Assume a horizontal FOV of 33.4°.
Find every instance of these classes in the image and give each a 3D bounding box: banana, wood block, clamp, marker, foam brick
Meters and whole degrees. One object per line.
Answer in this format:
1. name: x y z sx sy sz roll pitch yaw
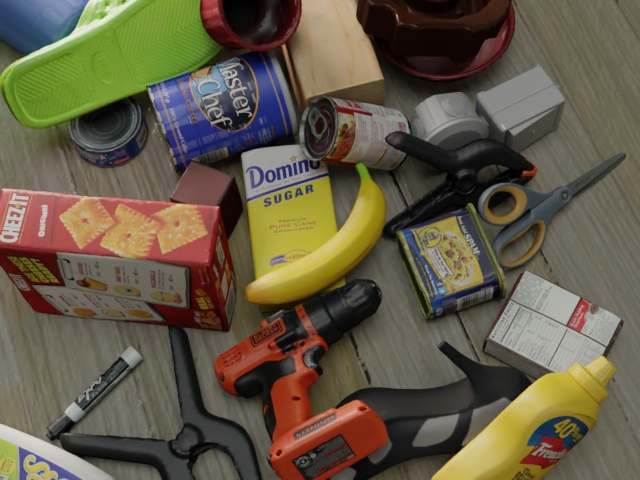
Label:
1. banana: 0.010 0.007 1.072 0.070 0.037 0.197 30 62 24
2. wood block: 0.001 -0.229 1.199 0.090 0.091 0.206 -15 65 -4
3. clamp: -0.139 0.203 1.036 0.164 0.036 0.210 -40 70 -14
4. marker: -0.228 0.156 1.074 0.020 0.020 0.121 39 73 19
5. clamp: 0.141 -0.057 1.122 0.171 0.120 0.039 1 35 -14
6. foam brick: -0.118 -0.038 1.125 0.051 0.078 0.053 20 66 13

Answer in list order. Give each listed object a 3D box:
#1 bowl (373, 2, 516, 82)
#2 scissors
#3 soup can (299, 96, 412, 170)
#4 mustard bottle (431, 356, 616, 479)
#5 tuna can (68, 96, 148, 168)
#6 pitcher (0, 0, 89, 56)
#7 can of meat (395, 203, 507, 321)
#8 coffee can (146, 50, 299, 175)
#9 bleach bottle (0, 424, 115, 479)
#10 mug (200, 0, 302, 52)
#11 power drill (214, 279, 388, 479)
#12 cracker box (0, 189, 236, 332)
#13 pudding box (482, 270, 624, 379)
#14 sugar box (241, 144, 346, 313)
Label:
1. bowl: 0.138 -0.236 1.212 0.162 0.055 0.162 -1 65 3
2. scissors: 0.238 -0.056 1.119 0.201 0.016 0.096 -47 108 -17
3. soup can: 0.038 -0.112 1.129 0.102 0.069 0.068 5 59 -35
4. mustard bottle: 0.193 0.177 0.966 0.191 0.096 0.058 -45 47 4
5. tuna can: -0.238 -0.126 1.198 0.086 0.034 0.086 -1 64 3
6. pitcher: -0.346 -0.301 1.231 0.243 0.149 0.144 38 60 15
7. can of meat: 0.133 0.024 1.092 0.084 0.057 0.102 -19 66 -3
8. coffee can: -0.105 -0.141 1.158 0.140 0.103 0.103 -19 65 -5
9. bleach bottle: -0.240 0.246 1.011 0.251 0.068 0.102 16 69 8
10. mug: -0.069 -0.251 1.124 0.117 0.082 0.093 -44 112 -14
11. power drill: -0.001 0.131 1.005 0.184 0.057 0.188 -32 36 3
12. cracker box: -0.196 0.021 1.055 0.214 0.164 0.072 6 64 6
13. pudding box: 0.232 0.094 1.063 0.113 0.039 0.090 27 70 17
14. sugar box: -0.029 -0.016 1.126 0.093 0.048 0.176 -7 67 -4
